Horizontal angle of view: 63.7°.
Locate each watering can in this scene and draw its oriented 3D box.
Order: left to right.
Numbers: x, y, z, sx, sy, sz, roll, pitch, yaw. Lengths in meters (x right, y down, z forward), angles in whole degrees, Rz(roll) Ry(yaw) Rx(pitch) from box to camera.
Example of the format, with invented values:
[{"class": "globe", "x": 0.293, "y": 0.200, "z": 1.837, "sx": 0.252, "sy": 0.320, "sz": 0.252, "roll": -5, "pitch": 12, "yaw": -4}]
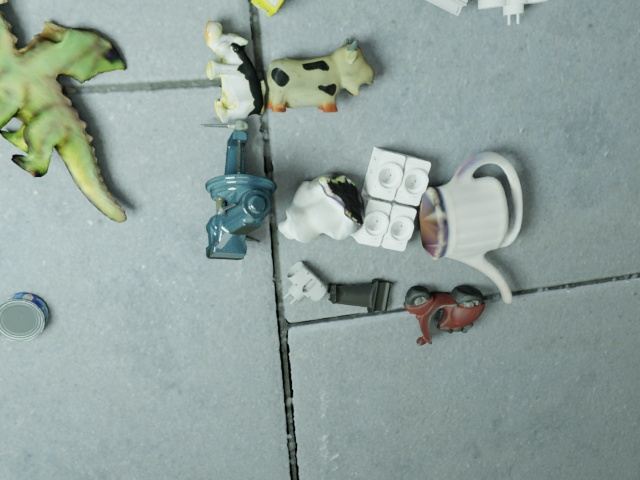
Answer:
[{"class": "watering can", "x": 0.315, "y": -0.007, "z": 1.063, "sx": 0.225, "sy": 0.105, "sz": 0.343, "roll": -9, "pitch": 108, "yaw": -10}]

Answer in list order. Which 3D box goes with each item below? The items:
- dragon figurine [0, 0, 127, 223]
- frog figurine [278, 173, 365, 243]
[{"class": "dragon figurine", "x": -0.422, "y": -0.234, "z": 0.838, "sx": 0.405, "sy": 0.123, "sz": 0.243, "roll": 40, "pitch": 86, "yaw": -28}, {"class": "frog figurine", "x": 0.003, "y": -0.050, "z": 0.995, "sx": 0.136, "sy": 0.126, "sz": 0.157, "roll": 37, "pitch": 132, "yaw": -18}]
